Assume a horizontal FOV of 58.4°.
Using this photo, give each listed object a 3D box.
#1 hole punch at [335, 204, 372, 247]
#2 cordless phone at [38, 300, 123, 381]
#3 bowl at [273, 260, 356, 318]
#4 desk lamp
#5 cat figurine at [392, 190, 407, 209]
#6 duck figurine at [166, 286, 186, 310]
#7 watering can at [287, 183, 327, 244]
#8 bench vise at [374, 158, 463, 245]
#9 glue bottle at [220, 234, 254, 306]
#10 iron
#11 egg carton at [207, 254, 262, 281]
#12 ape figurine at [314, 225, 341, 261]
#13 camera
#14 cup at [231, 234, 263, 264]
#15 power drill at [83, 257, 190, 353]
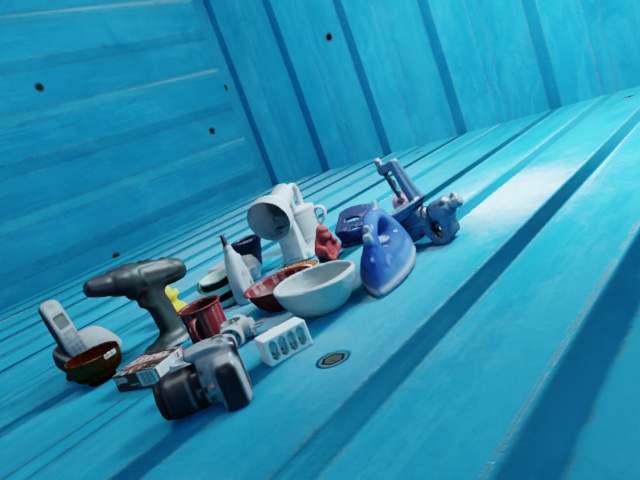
[{"bbox_3d":[0.098,-0.041,1.554,0.108,0.091,0.101,-15,13,26],"label":"hole punch"},{"bbox_3d":[-0.537,0.204,1.275,0.094,0.185,0.148,-16,12,18],"label":"cordless phone"},{"bbox_3d":[-0.002,0.103,1.104,0.167,0.075,0.167,-19,12,5],"label":"bowl"},{"bbox_3d":[-0.096,-0.040,1.573,0.117,0.214,0.203,-15,13,23],"label":"desk lamp"},{"bbox_3d":[0.221,-0.081,1.463,0.067,0.118,0.128,-18,12,11],"label":"cat figurine"},{"bbox_3d":[-0.389,0.162,1.460,0.077,0.086,0.105,-14,13,27],"label":"duck figurine"},{"bbox_3d":[-0.068,-0.076,1.739,0.173,0.194,0.101,-20,12,0],"label":"watering can"},{"bbox_3d":[0.214,-0.096,1.287,0.207,0.220,0.122,-16,13,21],"label":"bench vise"},{"bbox_3d":[-0.202,0.066,1.366,0.037,0.173,0.078,-17,12,14],"label":"glue bottle"},{"bbox_3d":[0.119,0.008,1.169,0.118,0.141,0.258,-17,12,16],"label":"iron"},{"bbox_3d":[-0.234,0.090,1.569,0.150,0.069,0.107,-12,15,36],"label":"egg carton"},{"bbox_3d":[0.014,0.005,1.482,0.078,0.092,0.076,-28,14,-32],"label":"ape figurine"},{"bbox_3d":[-0.184,0.206,0.878,0.137,0.101,0.143,-22,12,-9],"label":"camera"},{"bbox_3d":[-0.202,0.036,1.699,0.091,0.095,0.118,-12,14,34],"label":"cup"},{"bbox_3d":[-0.367,0.139,1.225,0.075,0.208,0.230,-10,15,40],"label":"power drill"}]
